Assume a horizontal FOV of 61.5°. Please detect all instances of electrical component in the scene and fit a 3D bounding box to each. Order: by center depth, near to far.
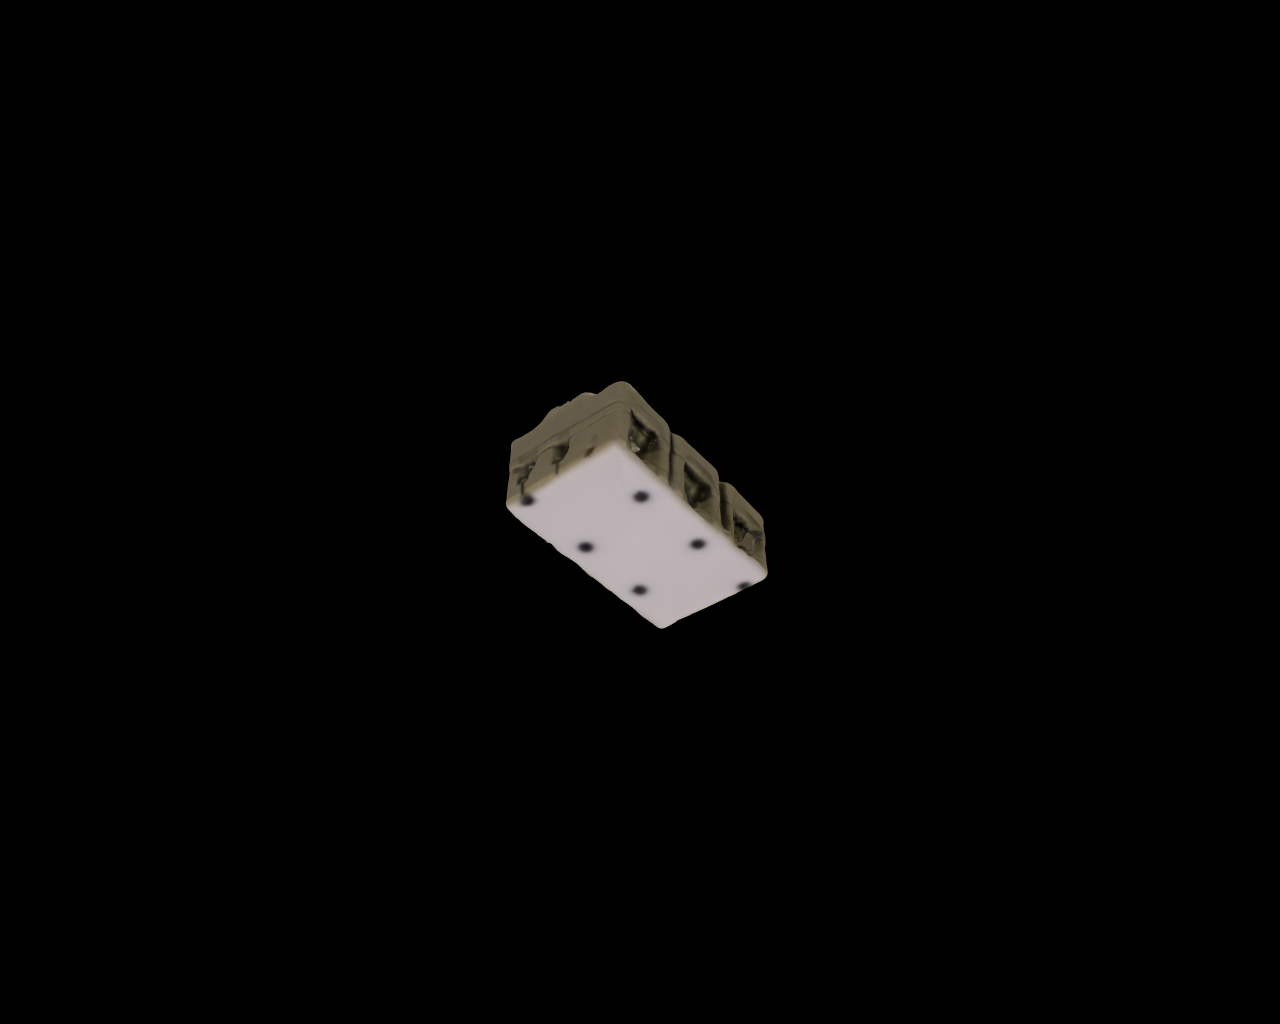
[{"bbox_3d":[0.001,-0.003,0.650,0.089,0.062,0.150,-27,-49,26],"label":"electrical component"}]
